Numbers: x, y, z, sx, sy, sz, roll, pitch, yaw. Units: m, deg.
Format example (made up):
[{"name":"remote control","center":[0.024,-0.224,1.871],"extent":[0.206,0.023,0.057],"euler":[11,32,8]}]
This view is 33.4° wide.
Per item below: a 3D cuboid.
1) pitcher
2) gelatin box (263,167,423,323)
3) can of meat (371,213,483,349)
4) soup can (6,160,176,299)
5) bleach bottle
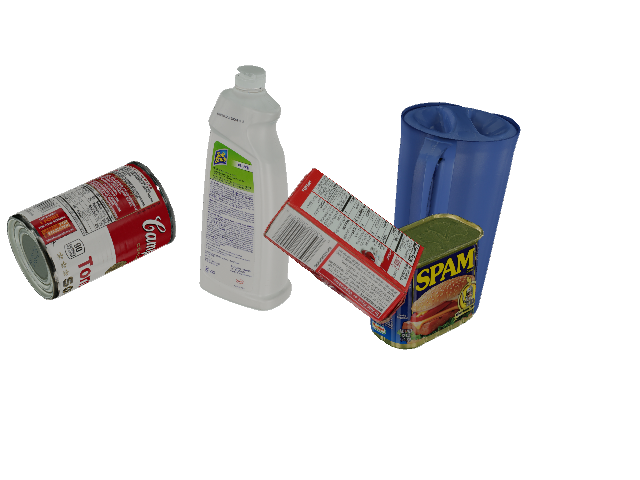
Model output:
[{"name":"pitcher","center":[0.141,-0.027,1.229],"extent":[0.149,0.243,0.145],"euler":[-4,26,-20]},{"name":"gelatin box","center":[0.016,0.002,0.640],"extent":[0.089,0.030,0.073],"euler":[37,24,-3]},{"name":"can of meat","center":[0.088,0.035,0.908],"extent":[0.101,0.084,0.058],"euler":[-21,34,-34]},{"name":"soup can","center":[-0.166,-0.008,0.775],"extent":[0.102,0.068,0.069],"euler":[-28,15,-30]},{"name":"bleach bottle","center":[-0.073,-0.057,1.122],"extent":[0.103,0.251,0.068],"euler":[17,28,23]}]
